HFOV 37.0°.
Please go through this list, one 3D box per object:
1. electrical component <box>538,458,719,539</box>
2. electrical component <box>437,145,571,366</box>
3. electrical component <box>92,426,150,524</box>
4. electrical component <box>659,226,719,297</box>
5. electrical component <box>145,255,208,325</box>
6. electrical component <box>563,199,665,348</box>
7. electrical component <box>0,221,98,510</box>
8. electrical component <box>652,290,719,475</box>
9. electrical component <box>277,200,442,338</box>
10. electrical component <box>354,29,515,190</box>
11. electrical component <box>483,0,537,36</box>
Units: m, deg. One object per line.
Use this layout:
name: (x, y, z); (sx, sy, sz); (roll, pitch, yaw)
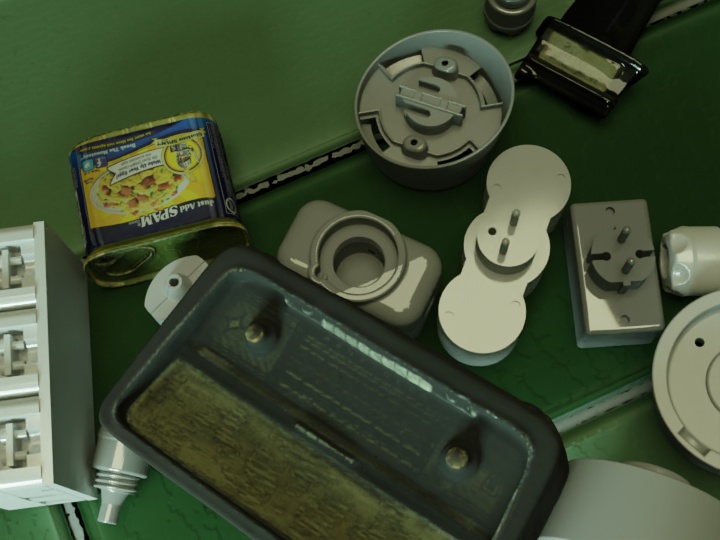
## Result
electrical component: (0.153, 0.139, 0.585); (0.108, 0.108, 0.060); (20, 69, 8)
electrical component: (0.088, -0.014, 0.650); (0.052, 0.073, 0.138); (20, 74, 8)
electrical component: (-0.143, 0.119, 0.639); (0.035, 0.035, 0.061); (10, 75, 5)
electrical component: (0.218, -0.005, 0.658); (0.062, 0.043, 0.043); (0, 73, 1)
electrical component: (-0.103, 0.019, 0.645); (0.043, 0.081, 0.043); (-1, 73, 2)
electrical component: (0.154, -0.003, 0.643); (0.047, 0.075, 0.083); (-4, 72, 1)
electrical component: (-0.200, 0.059, 0.631); (0.062, 0.089, 0.150); (-7, 72, 0)
electrical component: (0.222, 0.069, 0.623); (0.108, 0.060, 0.108); (-3, 72, 8)
electrical component: (0.000, 0.000, 0.657); (0.095, 0.059, 0.053); (24, 75, 10)
electrical component: (0.046, -0.101, 0.684); (0.099, 0.064, 0.099); (-1, 73, 3)
electrical component: (0.100, -0.182, 0.709); (0.035, 0.061, 0.035); (-1, 73, 2)
